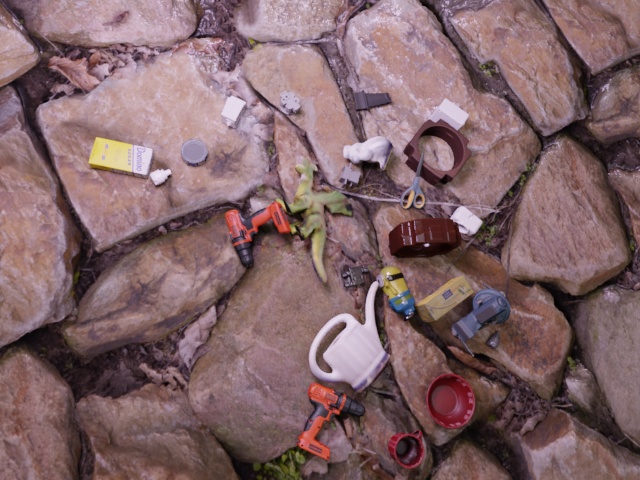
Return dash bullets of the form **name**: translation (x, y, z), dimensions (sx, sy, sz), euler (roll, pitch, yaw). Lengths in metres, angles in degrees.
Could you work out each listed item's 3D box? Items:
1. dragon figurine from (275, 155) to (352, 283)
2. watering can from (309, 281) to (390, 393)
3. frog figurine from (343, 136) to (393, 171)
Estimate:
- **dragon figurine**: translation (0.005, -0.084, 1.676), dimensions (0.245, 0.120, 0.413), euler (-24, 82, -25)
- **watering can**: translation (0.126, 0.309, 1.580), dimensions (0.225, 0.102, 0.352), euler (45, 71, 2)
- **frog figurine**: translation (0.165, -0.308, 1.764), dimensions (0.160, 0.120, 0.140), euler (23, 39, 5)
